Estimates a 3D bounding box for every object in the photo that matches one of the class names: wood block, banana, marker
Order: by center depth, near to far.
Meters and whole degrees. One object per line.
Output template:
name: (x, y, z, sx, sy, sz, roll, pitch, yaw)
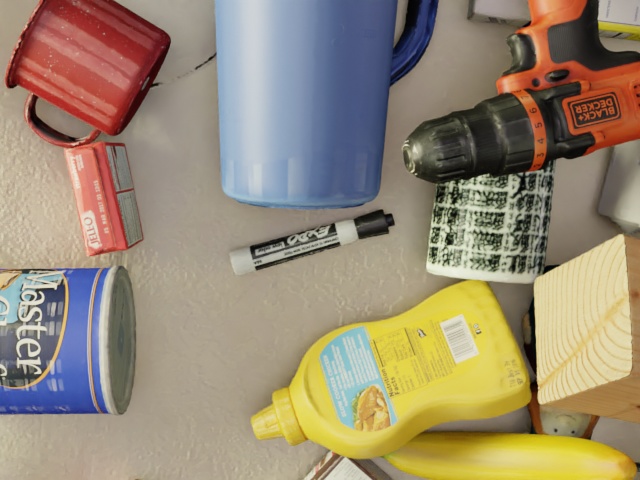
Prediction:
wood block: (0.252, 0.073, 0.696, 0.205, 0.091, 0.090, 14, 65, -22)
banana: (0.125, 0.155, 0.741, 0.198, 0.069, 0.037, -4, 88, 29)
marker: (-0.005, 0.001, 0.771, 0.121, 0.020, 0.020, -16, 95, 1)

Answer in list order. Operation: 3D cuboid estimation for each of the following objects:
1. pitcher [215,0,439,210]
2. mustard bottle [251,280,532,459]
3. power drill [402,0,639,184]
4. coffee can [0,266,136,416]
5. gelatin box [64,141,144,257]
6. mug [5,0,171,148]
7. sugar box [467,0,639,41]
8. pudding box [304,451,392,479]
pitcher: (0.000, -0.146, 0.712, 0.149, 0.145, 0.243, 4, 99, 13)
mustard bottle: (0.043, 0.101, 0.749, 0.191, 0.058, 0.096, -20, 57, 2)
power drill: (0.122, -0.136, 0.675, 0.184, 0.057, 0.187, -14, 90, -15)
coffee can: (-0.204, 0.070, 0.734, 0.140, 0.103, 0.103, -1, 95, 0)
gelatin box: (-0.147, -0.029, 0.732, 0.030, 0.089, 0.073, -11, 95, 0)
mug: (-0.160, -0.114, 0.730, 0.081, 0.093, 0.117, 29, 111, -7)
sugar box: (0.197, -0.190, 0.743, 0.176, 0.048, 0.093, 8, 94, 3)
pudding box: (0.029, 0.216, 0.779, 0.113, 0.039, 0.090, 42, 94, -6)
